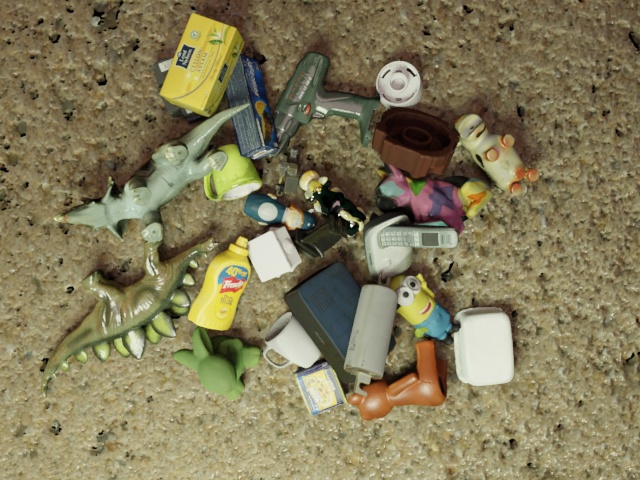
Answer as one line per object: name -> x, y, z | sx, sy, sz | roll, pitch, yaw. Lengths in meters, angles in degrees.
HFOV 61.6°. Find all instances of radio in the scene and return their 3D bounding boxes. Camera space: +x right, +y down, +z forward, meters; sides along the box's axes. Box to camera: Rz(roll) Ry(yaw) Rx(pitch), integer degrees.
radio -> 0.045, 0.166, 1.102 | 0.131, 0.073, 0.229 | -37, 95, -32

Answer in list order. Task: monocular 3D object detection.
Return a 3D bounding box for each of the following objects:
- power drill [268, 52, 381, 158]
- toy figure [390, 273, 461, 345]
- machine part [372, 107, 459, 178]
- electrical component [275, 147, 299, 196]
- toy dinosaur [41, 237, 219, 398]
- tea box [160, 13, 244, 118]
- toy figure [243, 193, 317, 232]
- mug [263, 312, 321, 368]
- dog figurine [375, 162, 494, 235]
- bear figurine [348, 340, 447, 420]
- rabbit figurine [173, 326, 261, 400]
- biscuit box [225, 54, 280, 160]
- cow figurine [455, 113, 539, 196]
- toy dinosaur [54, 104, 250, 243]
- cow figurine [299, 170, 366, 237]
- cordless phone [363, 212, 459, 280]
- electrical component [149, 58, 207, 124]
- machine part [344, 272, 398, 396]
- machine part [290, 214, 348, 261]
power drill -> 0.011, -0.256, 1.115 | 0.207, 0.086, 0.232 | 17, 91, 3
toy figure -> 0.209, 0.148, 1.132 | 0.180, 0.089, 0.082 | 43, 46, -13
machine part -> 0.191, -0.199, 1.085 | 0.179, 0.179, 0.056 | 10, 135, -4
electrical component -> -0.067, -0.133, 1.102 | 0.045, 0.102, 0.078 | 2, 67, -8
toy dinosaur -> -0.394, 0.141, 1.082 | 0.471, 0.105, 0.198 | -32, 97, 2
tea box -> -0.225, -0.331, 1.032 | 0.098, 0.068, 0.169 | 20, 90, 7
toy figure -> -0.081, -0.052, 1.121 | 0.154, 0.058, 0.064 | 18, 129, -6
mug -> -0.058, 0.223, 1.117 | 0.107, 0.081, 0.109 | 42, 85, -12
dog figurine -> 0.221, -0.101, 1.113 | 0.219, 0.108, 0.191 | 42, 80, 3
bear figurine -> 0.164, 0.304, 1.130 | 0.196, 0.132, 0.120 | -17, 131, 25
rabbit figurine -> -0.198, 0.240, 1.061 | 0.159, 0.170, 0.121 | 39, 88, -5
biscuit box -> -0.141, -0.267, 1.081 | 0.063, 0.059, 0.202 | -18, 81, 29
cow figurine -> 0.353, -0.187, 1.124 | 0.085, 0.127, 0.194 | -45, 108, -1
toy dinosaur -> -0.309, -0.129, 1.053 | 0.405, 0.192, 0.131 | -44, 127, -14
cow figurine -> 0.022, -0.076, 1.105 | 0.167, 0.098, 0.068 | 41, 95, -4
cordless phone -> 0.184, 0.015, 1.071 | 0.184, 0.089, 0.146 | 4, 131, 21
electrical component -> -0.270, -0.310, 1.099 | 0.115, 0.058, 0.134 | -20, 93, -1
machine part -> 0.100, 0.176, 1.040 | 0.079, 0.079, 0.243 | 18, 67, -4
machine part -> -0.002, -0.003, 1.092 | 0.084, 0.139, 0.039 | 42, 44, -20
